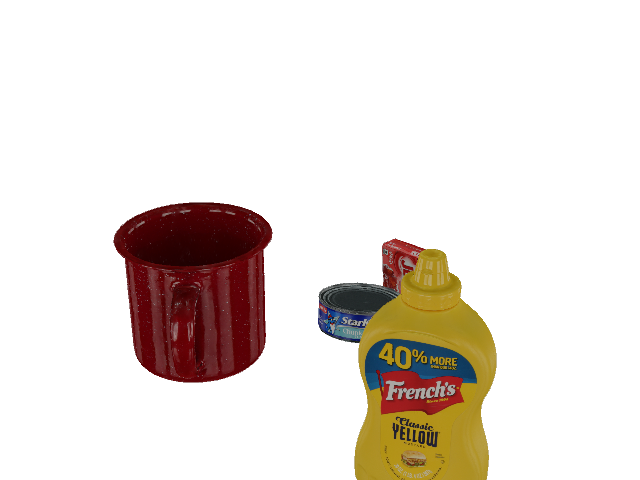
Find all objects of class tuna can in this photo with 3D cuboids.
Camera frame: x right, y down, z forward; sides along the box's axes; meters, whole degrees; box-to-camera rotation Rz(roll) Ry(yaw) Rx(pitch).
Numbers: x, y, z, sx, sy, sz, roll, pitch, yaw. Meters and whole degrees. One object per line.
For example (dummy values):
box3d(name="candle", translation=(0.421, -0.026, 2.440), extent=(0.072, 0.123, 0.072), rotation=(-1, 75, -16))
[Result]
box3d(name="tuna can", translation=(0.040, 0.072, 1.059), extent=(0.086, 0.034, 0.086), rotation=(3, 17, -1))

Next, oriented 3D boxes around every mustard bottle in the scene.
box3d(name="mustard bottle", translation=(0.075, 0.096, 0.754), extent=(0.096, 0.192, 0.058), rotation=(9, 25, 18))

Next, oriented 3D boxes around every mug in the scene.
box3d(name="mug", translation=(-0.074, 0.037, 0.634), extent=(0.093, 0.081, 0.117), rotation=(-1, 26, -2))

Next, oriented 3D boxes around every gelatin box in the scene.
box3d(name="gelatin box", translation=(0.112, 0.049, 1.330), extent=(0.073, 0.089, 0.030), rotation=(22, 36, 40))
